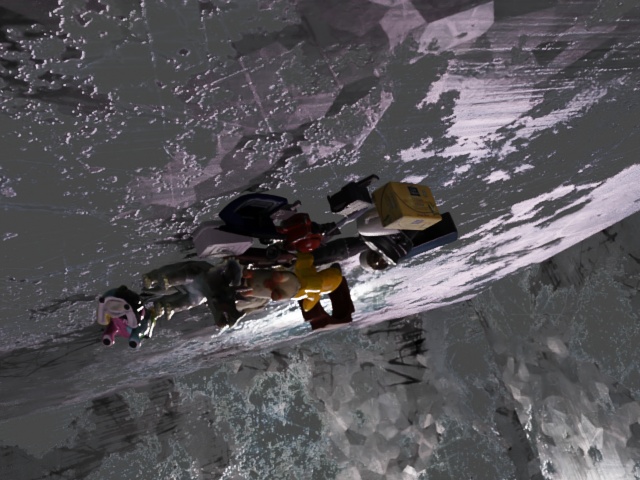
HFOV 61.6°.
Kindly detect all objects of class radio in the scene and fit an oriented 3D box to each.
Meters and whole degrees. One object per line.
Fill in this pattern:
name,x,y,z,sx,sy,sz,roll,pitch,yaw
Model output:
radio,0.317,-0.004,1.696,0.230,0.073,0.131,-21,163,13

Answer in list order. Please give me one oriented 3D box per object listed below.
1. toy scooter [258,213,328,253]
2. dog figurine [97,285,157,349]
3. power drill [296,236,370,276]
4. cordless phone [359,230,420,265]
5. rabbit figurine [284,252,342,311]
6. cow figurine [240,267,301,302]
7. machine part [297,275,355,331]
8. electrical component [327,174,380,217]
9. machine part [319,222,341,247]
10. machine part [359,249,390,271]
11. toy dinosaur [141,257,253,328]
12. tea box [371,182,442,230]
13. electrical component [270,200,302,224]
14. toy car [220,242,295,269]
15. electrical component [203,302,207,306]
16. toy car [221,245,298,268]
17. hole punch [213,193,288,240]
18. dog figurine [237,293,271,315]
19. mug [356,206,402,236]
toy scooter,-0.045,-0.020,1.269,0.135,0.075,0.184,-27,158,38
dog figurine,-0.494,0.191,1.428,0.109,0.191,0.219,-1,-167,3
power drill,0.042,0.059,1.595,0.232,0.086,0.207,-13,166,-11
cordless phone,0.212,-0.037,1.478,0.184,0.146,0.089,-50,-165,-2
rabbit figurine,-0.016,0.122,1.483,0.173,0.122,0.162,-4,135,-40
cow figurine,-0.133,0.104,1.308,0.195,0.085,0.127,1,176,37
machine part,0.015,0.192,1.769,0.087,0.201,0.201,-28,161,35
electrical component,0.084,-0.099,1.206,0.119,0.048,0.074,-25,163,25
machine part,-0.003,-0.004,1.426,0.084,0.039,0.139,1,156,-35
machine part,0.167,0.056,1.650,0.079,0.079,0.243,-17,178,-3
toy dinosaur,-0.298,0.100,1.262,0.192,0.131,0.405,-14,-168,-28
tea box,0.213,-0.081,1.308,0.169,0.098,0.068,-2,157,-46
electrical component,-0.087,-0.064,1.183,0.094,0.021,0.063,-29,159,33
toy car,-0.161,0.051,1.401,0.202,0.056,0.073,-12,162,-17
electrical component,-0.305,0.143,1.463,0.078,0.045,0.102,-44,173,-17
toy car,-0.149,0.040,1.275,0.202,0.053,0.089,5,164,28
hole punch,-0.136,-0.049,1.103,0.116,0.092,0.142,6,-176,38
dog figurine,-0.179,0.147,1.492,0.172,0.121,0.191,-7,175,-33
mug,0.145,-0.048,1.373,0.107,0.081,0.109,-15,169,22
